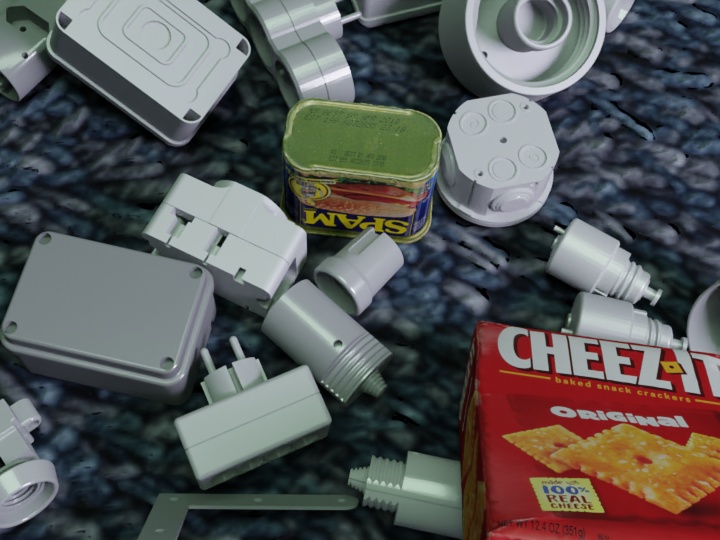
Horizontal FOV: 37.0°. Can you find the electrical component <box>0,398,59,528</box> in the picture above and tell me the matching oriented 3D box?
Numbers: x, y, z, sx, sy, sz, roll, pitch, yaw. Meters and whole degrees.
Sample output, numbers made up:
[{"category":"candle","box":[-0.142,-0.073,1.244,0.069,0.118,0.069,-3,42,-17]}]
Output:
[{"category":"electrical component","box":[-0.206,0.114,0.619,0.066,0.048,0.055,-35,64,-16]}]

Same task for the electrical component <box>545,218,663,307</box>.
[{"category":"electrical component","box":[0.156,-0.001,0.689,0.078,0.040,0.040,30,68,11]}]

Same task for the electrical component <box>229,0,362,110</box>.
[{"category":"electrical component","box":[-0.036,-0.173,0.750,0.074,0.052,0.138,-24,69,-13]}]

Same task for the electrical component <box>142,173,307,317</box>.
[{"category":"electrical component","box":[-0.082,-0.018,0.680,0.089,0.050,0.055,25,68,9]}]

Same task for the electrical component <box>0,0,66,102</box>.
[{"category":"electrical component","box":[-0.238,-0.167,0.744,0.079,0.043,0.077,35,69,12]}]

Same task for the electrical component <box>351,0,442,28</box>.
[{"category":"electrical component","box":[0.037,-0.243,0.783,0.109,0.056,0.108,-15,67,-9]}]

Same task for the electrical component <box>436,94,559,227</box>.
[{"category":"electrical component","box":[0.091,-0.073,0.712,0.080,0.051,0.080,1,66,-2]}]

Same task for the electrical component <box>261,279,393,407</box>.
[{"category":"electrical component","box":[-0.016,0.048,0.657,0.081,0.043,0.043,41,70,14]}]

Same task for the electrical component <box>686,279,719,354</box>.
[{"category":"electrical component","box":[0.255,0.037,0.648,0.064,0.099,0.099,-39,73,-24]}]

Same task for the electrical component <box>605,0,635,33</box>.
[{"category":"electrical component","box":[0.164,-0.207,0.782,0.065,0.044,0.044,35,69,17]}]

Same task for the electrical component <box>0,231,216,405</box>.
[{"category":"electrical component","box":[-0.150,0.029,0.652,0.113,0.057,0.078,13,66,3]}]

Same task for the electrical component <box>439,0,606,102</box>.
[{"category":"electrical component","box":[0.113,-0.166,0.724,0.108,0.060,0.108,-1,97,-11]}]

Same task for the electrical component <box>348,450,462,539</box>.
[{"category":"electrical component","box":[0.033,0.128,0.624,0.081,0.043,0.043,11,66,2]}]

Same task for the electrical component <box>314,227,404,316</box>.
[{"category":"electrical component","box":[0.000,0.000,0.682,0.040,0.040,0.046,40,65,14]}]

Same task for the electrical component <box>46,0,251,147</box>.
[{"category":"electrical component","box":[-0.140,-0.145,0.712,0.113,0.057,0.078,37,68,-11]}]

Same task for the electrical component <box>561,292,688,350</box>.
[{"category":"electrical component","box":[0.164,0.039,0.671,0.078,0.040,0.040,13,66,3]}]

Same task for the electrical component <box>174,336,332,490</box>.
[{"category":"electrical component","box":[-0.070,0.076,0.636,0.083,0.047,0.075,-22,75,-12]}]
